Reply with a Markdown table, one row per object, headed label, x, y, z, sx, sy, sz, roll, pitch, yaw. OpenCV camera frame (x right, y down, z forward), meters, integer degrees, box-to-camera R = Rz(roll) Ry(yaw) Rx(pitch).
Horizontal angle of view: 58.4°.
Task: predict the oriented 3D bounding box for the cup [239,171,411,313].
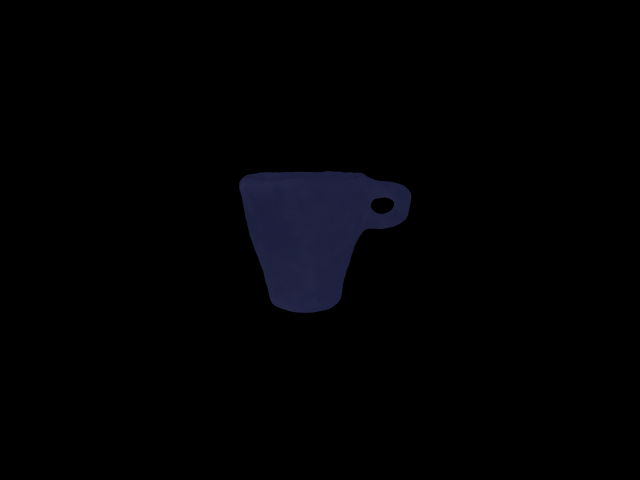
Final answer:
| label | x | y | z | sx | sy | sz | roll | pitch | yaw |
| --- | --- | --- | --- | --- | --- | --- | --- | --- | --- |
| cup | 0.004 | 0.001 | 0.400 | 0.117 | 0.095 | 0.092 | 2 | 11 | 12 |
